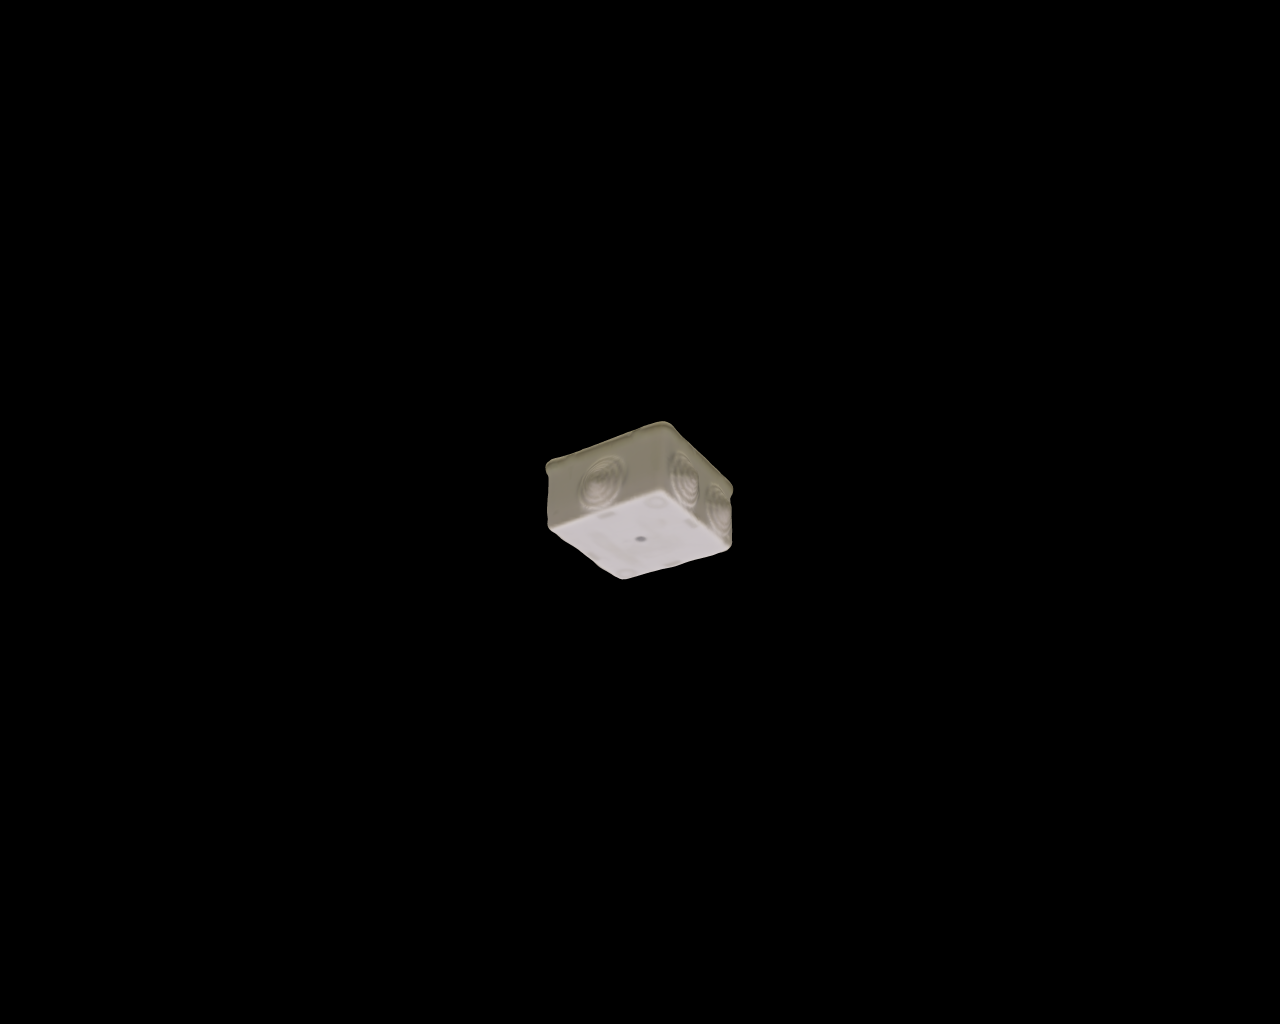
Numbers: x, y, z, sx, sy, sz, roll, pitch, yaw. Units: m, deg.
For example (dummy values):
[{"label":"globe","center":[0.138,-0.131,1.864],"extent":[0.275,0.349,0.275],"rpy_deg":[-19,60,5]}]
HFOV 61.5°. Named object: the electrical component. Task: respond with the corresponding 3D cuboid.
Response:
[{"label":"electrical component","center":[0.001,-0.003,0.650],"extent":[0.099,0.048,0.099],"rpy_deg":[-18,-35,27]}]
